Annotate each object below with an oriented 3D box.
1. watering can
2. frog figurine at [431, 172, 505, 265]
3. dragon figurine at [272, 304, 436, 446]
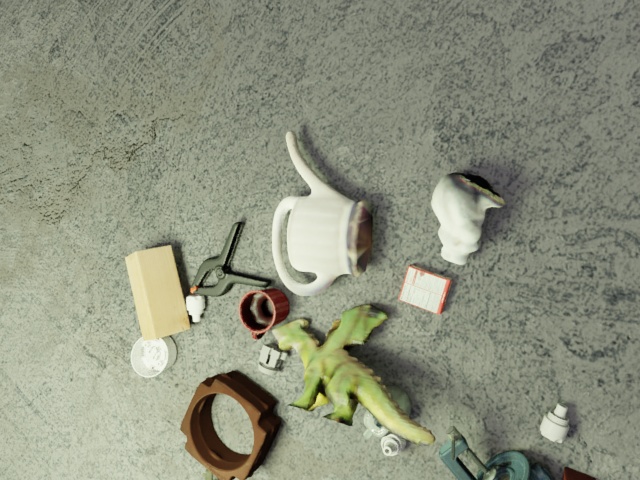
[{"bbox_3d":[0.003,-0.054,1.066,0.224,0.104,0.347,4,91,23],"label":"watering can"},{"bbox_3d":[0.252,-0.040,0.955,0.157,0.122,0.140,-62,36,22],"label":"frog figurine"},{"bbox_3d":[0.060,0.234,1.003,0.410,0.120,0.247,2,61,36],"label":"dragon figurine"}]
